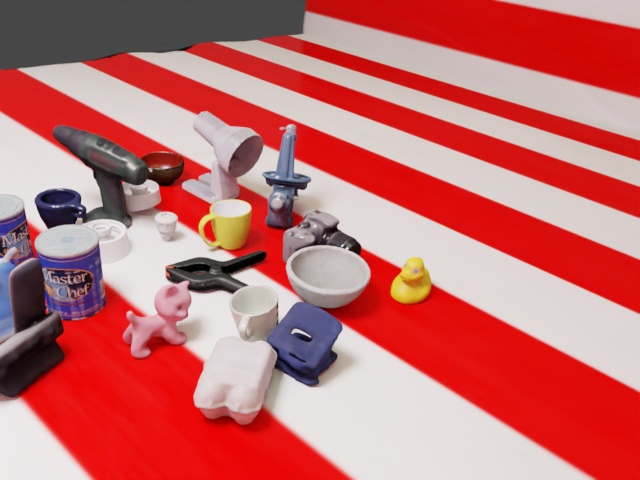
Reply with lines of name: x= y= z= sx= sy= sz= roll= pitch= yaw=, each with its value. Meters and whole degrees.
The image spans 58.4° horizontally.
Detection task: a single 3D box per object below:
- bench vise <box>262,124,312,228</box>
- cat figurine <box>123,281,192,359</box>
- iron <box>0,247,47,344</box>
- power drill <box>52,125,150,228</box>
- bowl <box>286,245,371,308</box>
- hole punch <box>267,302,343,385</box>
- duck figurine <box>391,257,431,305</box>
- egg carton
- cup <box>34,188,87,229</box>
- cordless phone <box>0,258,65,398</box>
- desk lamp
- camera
bench vise: x=-0.072 y=-0.150 z=1.362 sx=0.122 sy=0.220 sz=0.207 roll=-1 pitch=32 yaw=-13
cat figurine: x=-0.268 y=0.122 z=0.970 sx=0.128 sy=0.118 sz=0.067 roll=-19 pitch=39 yaw=-36
iron: x=-0.581 y=0.111 z=0.902 sx=0.118 sy=0.141 sz=0.259 roll=26 pitch=36 yaw=29
power drill: x=-0.482 y=-0.133 z=1.263 sx=0.229 sy=0.208 sz=0.076 roll=15 pitch=32 yaw=14
bowl: x=0.014 y=0.084 z=1.132 sx=0.167 sy=0.075 sz=0.167 roll=5 pitch=31 yaw=-3
hole punch: x=-0.025 y=0.171 z=0.962 sx=0.108 sy=0.091 sz=0.101 roll=24 pitch=35 yaw=26
duck figurine: x=0.192 y=0.073 z=1.174 sx=0.077 sy=0.086 sz=0.105 roll=28 pitch=37 yaw=32
egg carton: x=-0.130 y=0.214 z=0.892 sx=0.107 sy=0.069 sz=0.150 roll=9 pitch=31 yaw=4
cup: x=-0.542 y=-0.049 z=1.222 sx=0.117 sy=0.095 sz=0.092 roll=17 pitch=32 yaw=16
cordless phone: x=-0.464 y=0.126 z=0.859 sx=0.094 sy=0.185 sz=0.148 roll=15 pitch=32 yaw=14
desk lamp: x=-0.245 y=-0.198 z=1.414 sx=0.202 sy=0.214 sz=0.118 roll=25 pitch=35 yaw=28
camera: x=0.011 y=0.004 z=1.238 sx=0.136 sy=0.101 sz=0.143 roll=27 pitch=36 yaw=30
